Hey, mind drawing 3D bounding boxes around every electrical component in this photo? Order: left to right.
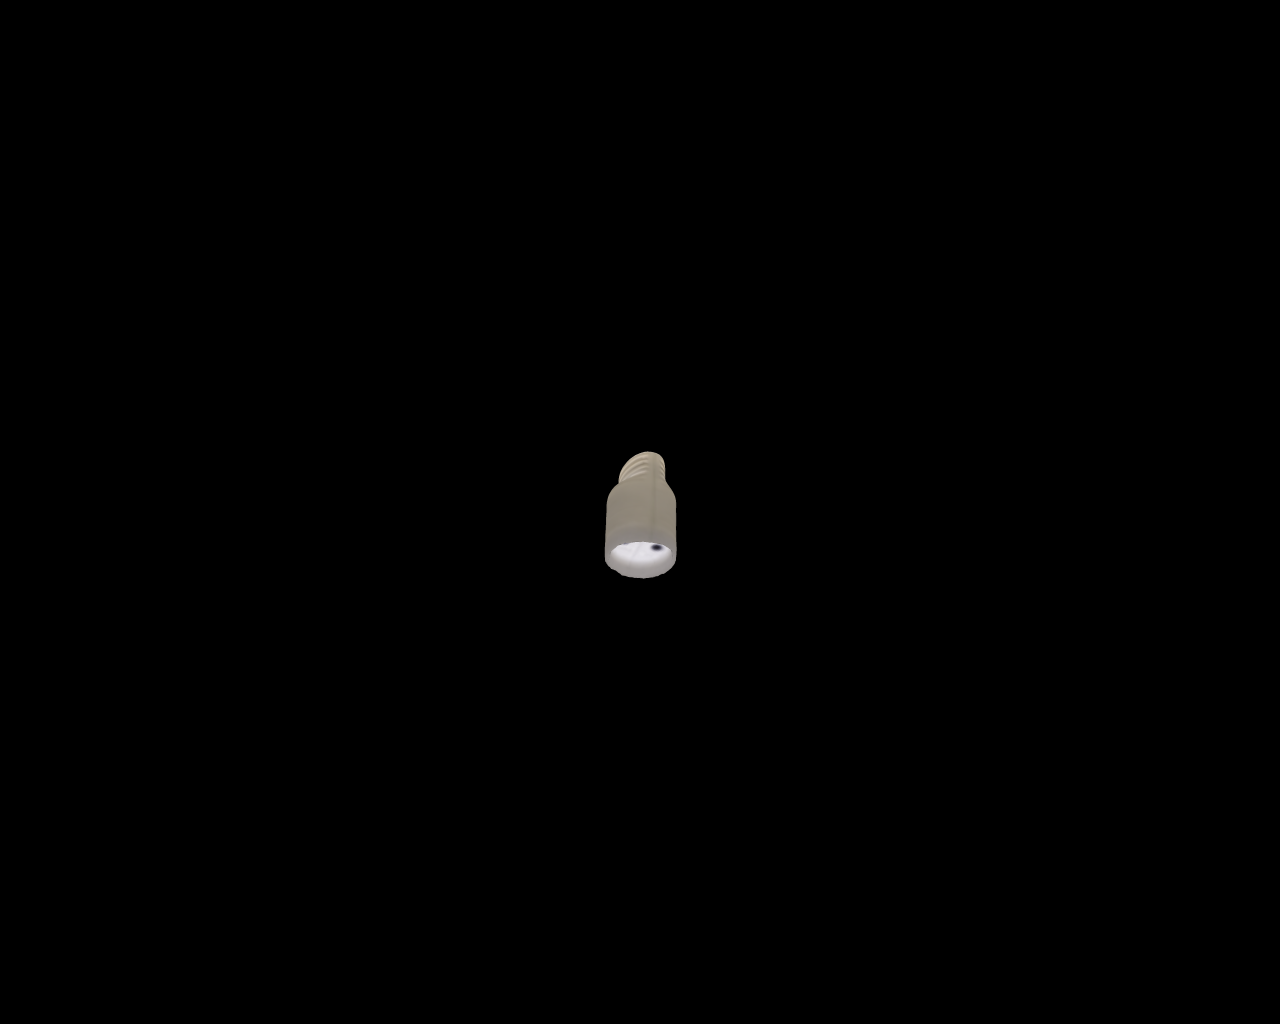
[{"bbox_3d":[0.001,-0.003,0.650,0.043,0.081,0.043,0,-38,0],"label":"electrical component"}]
